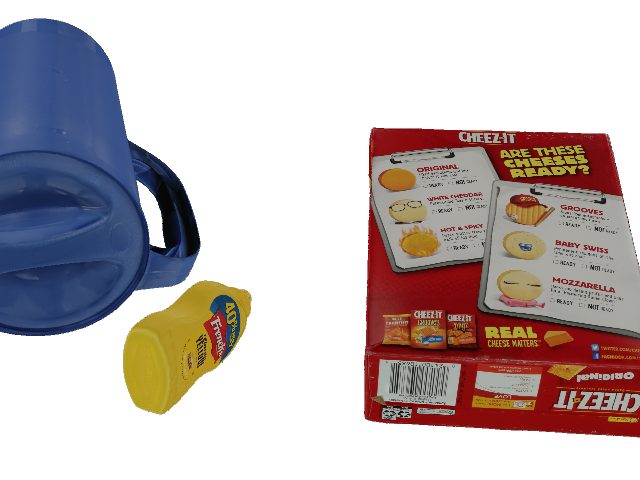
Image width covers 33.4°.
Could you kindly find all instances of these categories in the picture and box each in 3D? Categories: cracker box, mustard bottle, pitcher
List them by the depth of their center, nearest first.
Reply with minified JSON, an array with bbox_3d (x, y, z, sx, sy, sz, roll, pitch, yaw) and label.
[{"bbox_3d":[0.110,0.019,0.672,0.164,0.072,0.213,2,41,2],"label":"cracker box"},{"bbox_3d":[-0.180,-0.055,0.729,0.145,0.149,0.243,-24,35,4],"label":"pitcher"},{"bbox_3d":[-0.127,0.096,1.109,0.058,0.096,0.191,10,25,25],"label":"mustard bottle"}]
